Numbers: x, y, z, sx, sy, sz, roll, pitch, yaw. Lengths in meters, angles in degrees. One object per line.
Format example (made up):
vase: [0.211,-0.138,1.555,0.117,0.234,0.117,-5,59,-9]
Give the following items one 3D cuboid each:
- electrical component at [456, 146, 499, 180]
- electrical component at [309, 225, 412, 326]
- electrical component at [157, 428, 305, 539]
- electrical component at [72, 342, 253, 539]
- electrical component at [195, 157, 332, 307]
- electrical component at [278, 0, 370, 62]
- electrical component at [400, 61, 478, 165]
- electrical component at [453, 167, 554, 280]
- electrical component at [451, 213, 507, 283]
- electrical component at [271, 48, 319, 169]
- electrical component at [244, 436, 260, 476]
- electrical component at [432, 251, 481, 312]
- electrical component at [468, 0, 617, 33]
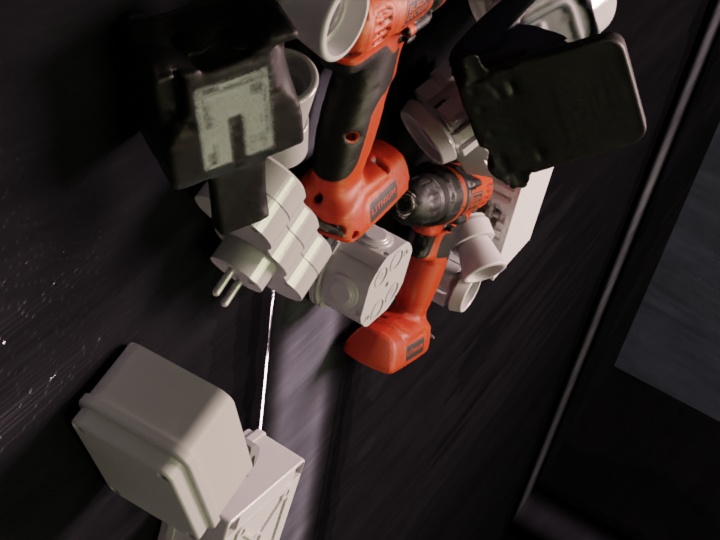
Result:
electrical component: [0.099,-0.107,0.879,0.064,0.081,0.042,44,67,-52]
electrical component: [0.000,0.000,0.834,0.080,0.051,0.080,-51,158,-29]
electrical component: [-0.103,0.195,0.833,0.109,0.056,0.108,-32,146,-55]
electrical component: [-0.116,0.105,0.641,0.057,0.078,0.113,-55,160,-27]
electrical component: [-0.065,-0.012,0.647,0.073,0.052,0.138,-57,161,-14]
electrical component: [-0.029,-0.139,0.557,0.045,0.055,0.045,-51,158,-29]
electrical component: [0.069,-0.118,0.821,0.057,0.078,0.058,-39,143,-5]
electrical component: [0.142,-0.080,1.074,0.089,0.062,0.150,-43,154,-43]
electrical component: [0.110,-0.021,1.028,0.045,0.055,0.045,-17,162,-6]
electrical component: [-0.046,-0.088,0.610,0.044,0.044,0.065,-51,163,-28]
electrical component: [-0.100,0.127,0.762,0.040,0.046,0.040,-51,158,-29]
electrical component: [0.086,0.011,1.065,0.048,0.055,0.066,-44,154,-42]
electrical component: [0.130,-0.202,0.809,0.060,0.108,0.108,-47,157,-21]
